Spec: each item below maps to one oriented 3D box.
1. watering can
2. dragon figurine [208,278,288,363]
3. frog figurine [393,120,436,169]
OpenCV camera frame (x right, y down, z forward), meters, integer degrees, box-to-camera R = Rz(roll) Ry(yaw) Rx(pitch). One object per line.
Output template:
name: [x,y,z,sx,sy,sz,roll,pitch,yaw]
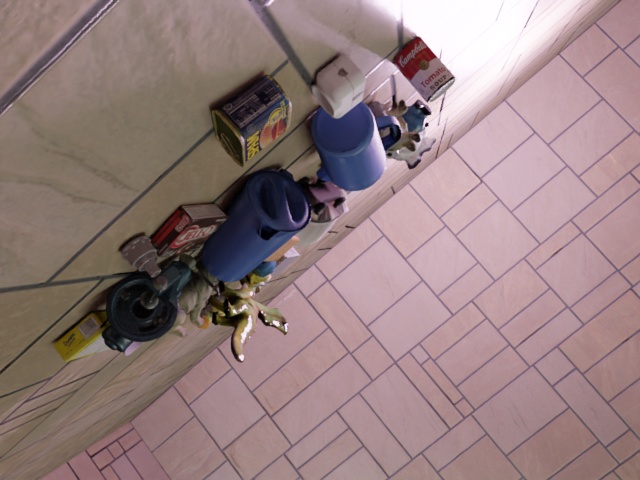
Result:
watering can: [0.004,-0.073,1.450,0.353,0.104,0.220,-34,170,-40]
dragon figurine: [-0.194,0.225,1.528,0.241,0.419,0.120,15,118,-32]
frog figurine: [0.243,-0.297,1.457,0.136,0.125,0.157,-34,138,15]
